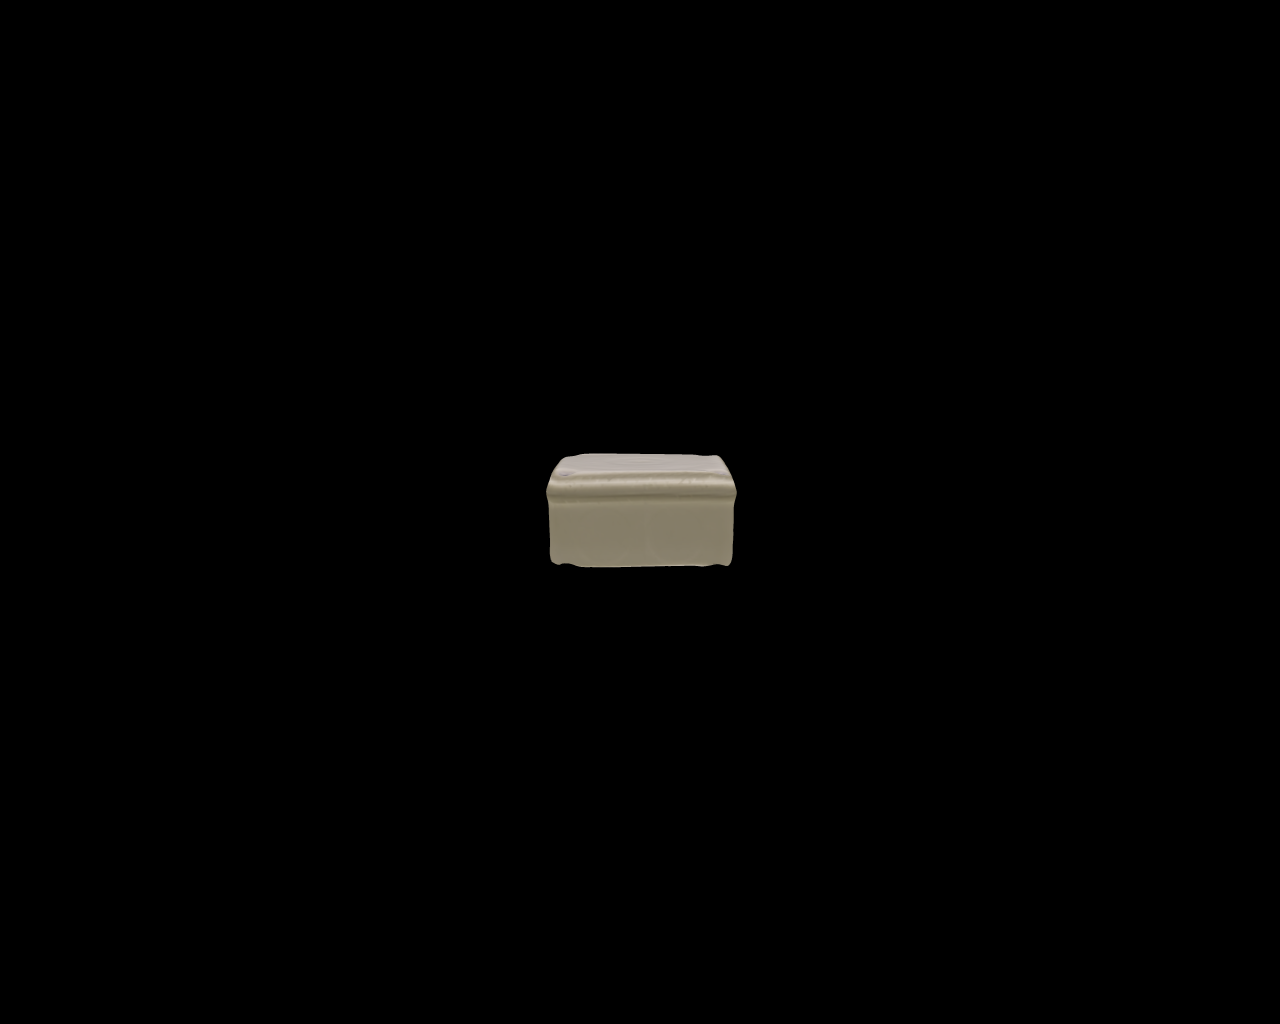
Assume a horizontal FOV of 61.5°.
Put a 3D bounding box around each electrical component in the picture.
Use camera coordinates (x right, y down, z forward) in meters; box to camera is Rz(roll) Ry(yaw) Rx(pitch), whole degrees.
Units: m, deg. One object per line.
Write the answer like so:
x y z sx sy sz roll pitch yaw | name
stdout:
0.001 -0.003 0.650 0.109 0.056 0.109 0 9 0 | electrical component
